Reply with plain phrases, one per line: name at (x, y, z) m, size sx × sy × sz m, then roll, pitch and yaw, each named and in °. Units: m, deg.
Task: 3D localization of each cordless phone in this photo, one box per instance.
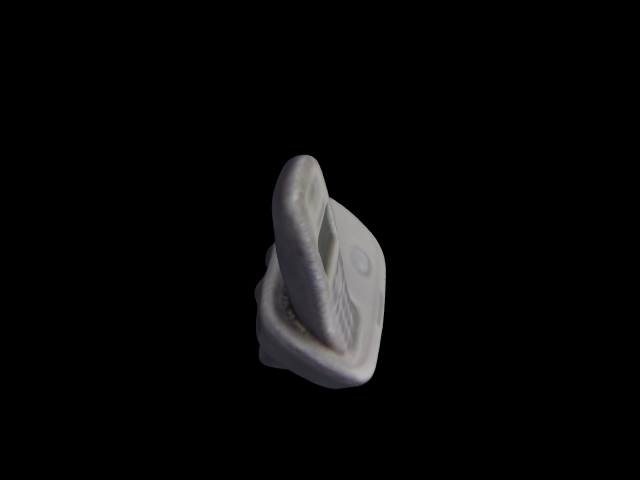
cordless phone at (0.004, 0.001, 0.400) m, size 0.094 × 0.185 × 0.147 m, roll 4°, pitch 46°, yaw 5°
